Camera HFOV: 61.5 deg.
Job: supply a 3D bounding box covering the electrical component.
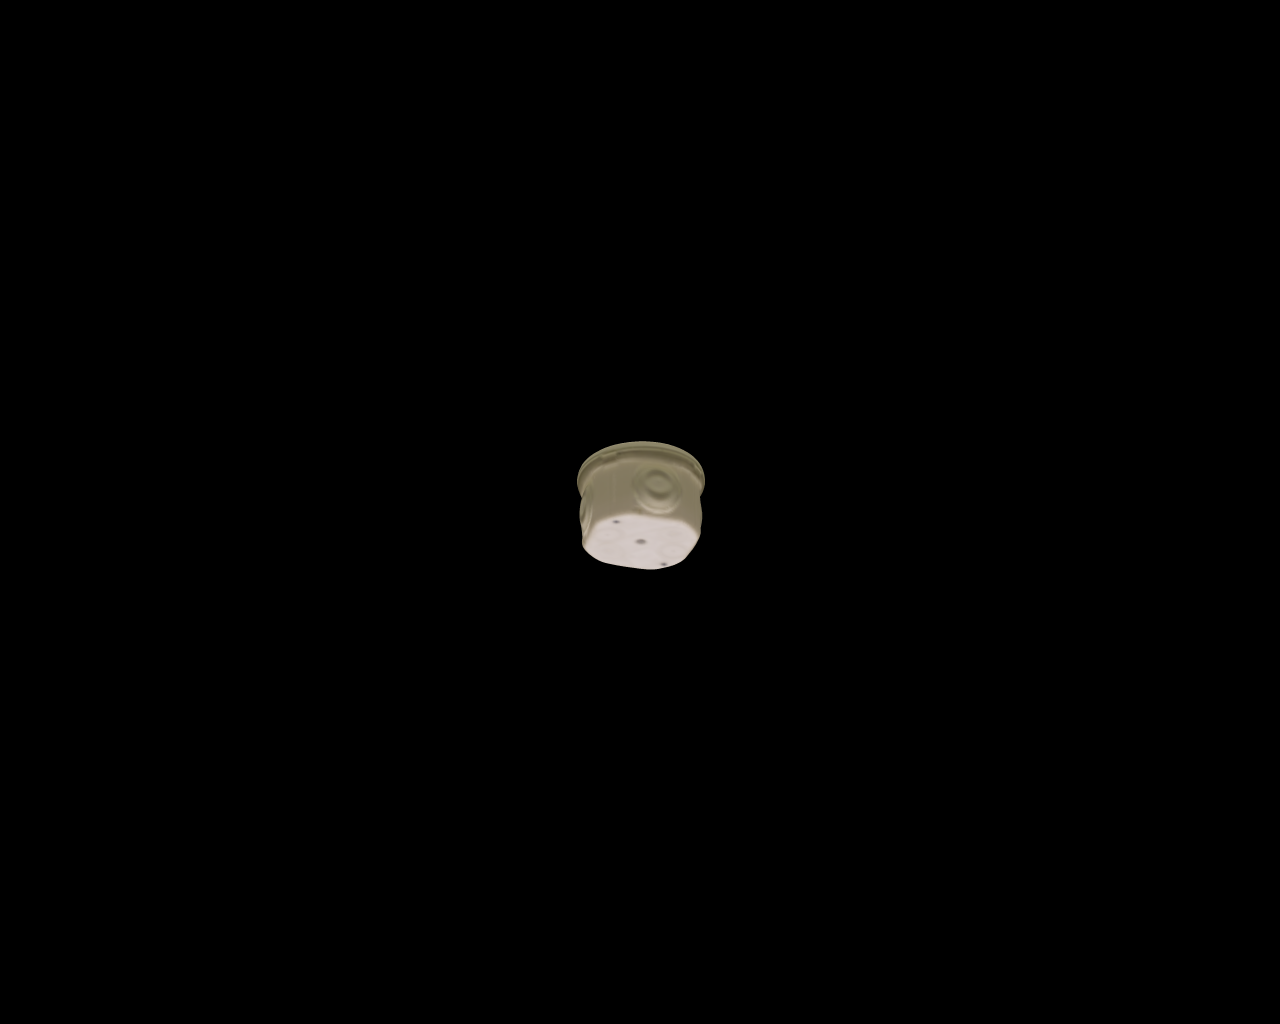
[{"bbox_3d":[0.001,-0.003,0.650,0.080,0.051,0.080,0,-31,0],"label":"electrical component"}]
